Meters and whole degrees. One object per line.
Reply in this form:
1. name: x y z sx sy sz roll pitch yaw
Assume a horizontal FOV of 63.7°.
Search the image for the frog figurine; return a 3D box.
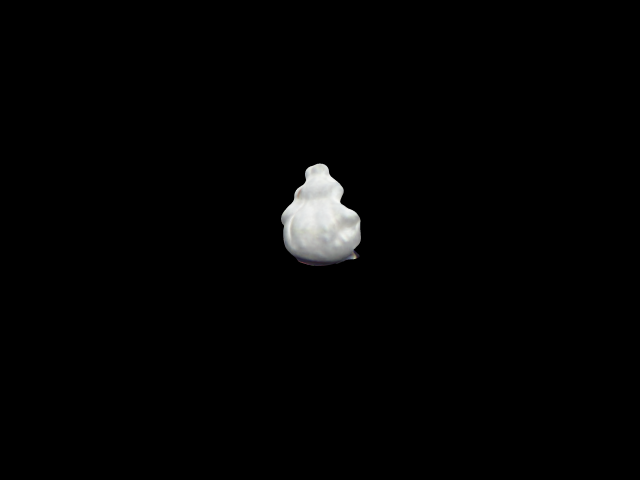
1. frog figurine: 0.003 -0.043 0.850 0.138 0.157 0.124 12 20 34
